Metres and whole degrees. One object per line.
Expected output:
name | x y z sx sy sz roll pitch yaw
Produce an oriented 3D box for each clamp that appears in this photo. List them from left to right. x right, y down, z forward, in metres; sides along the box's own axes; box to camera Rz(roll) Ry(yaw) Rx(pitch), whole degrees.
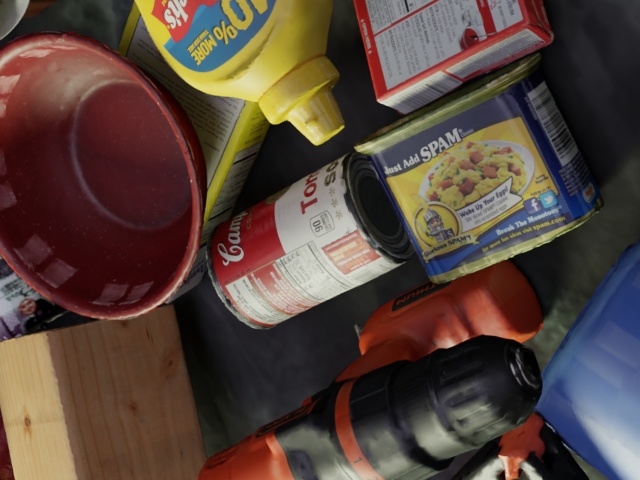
clamp | 0.117 0.174 0.538 0.165 0.036 0.210 15 132 23

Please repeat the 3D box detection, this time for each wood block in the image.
wood block | -0.127 0.152 0.659 0.091 0.090 0.206 -14 87 49

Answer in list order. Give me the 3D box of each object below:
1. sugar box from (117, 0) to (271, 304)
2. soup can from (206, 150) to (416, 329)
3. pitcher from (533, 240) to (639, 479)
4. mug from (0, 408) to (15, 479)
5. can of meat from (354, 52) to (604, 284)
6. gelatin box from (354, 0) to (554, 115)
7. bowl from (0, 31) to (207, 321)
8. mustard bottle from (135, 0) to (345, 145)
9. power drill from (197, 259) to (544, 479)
sugar box | -0.086 -0.058 0.628 0.093 0.048 0.176 35 123 12
soup can | -0.004 0.001 0.593 0.102 0.068 0.068 -27 94 31
pitcher | 0.223 0.098 0.474 0.243 0.144 0.149 33 115 16
mug | -0.209 0.134 0.729 0.093 0.081 0.117 19 154 6
can of meat | 0.082 -0.035 0.544 0.102 0.057 0.084 -24 97 31
gelatin box | 0.063 -0.114 0.526 0.089 0.030 0.073 -24 67 30
bowl | -0.119 -0.039 0.592 0.162 0.055 0.162 11 114 25
mustard bottle | -0.049 -0.128 0.514 0.096 0.058 0.191 -36 89 32
power drill | 0.046 0.067 0.521 0.185 0.187 0.057 -29 92 33
